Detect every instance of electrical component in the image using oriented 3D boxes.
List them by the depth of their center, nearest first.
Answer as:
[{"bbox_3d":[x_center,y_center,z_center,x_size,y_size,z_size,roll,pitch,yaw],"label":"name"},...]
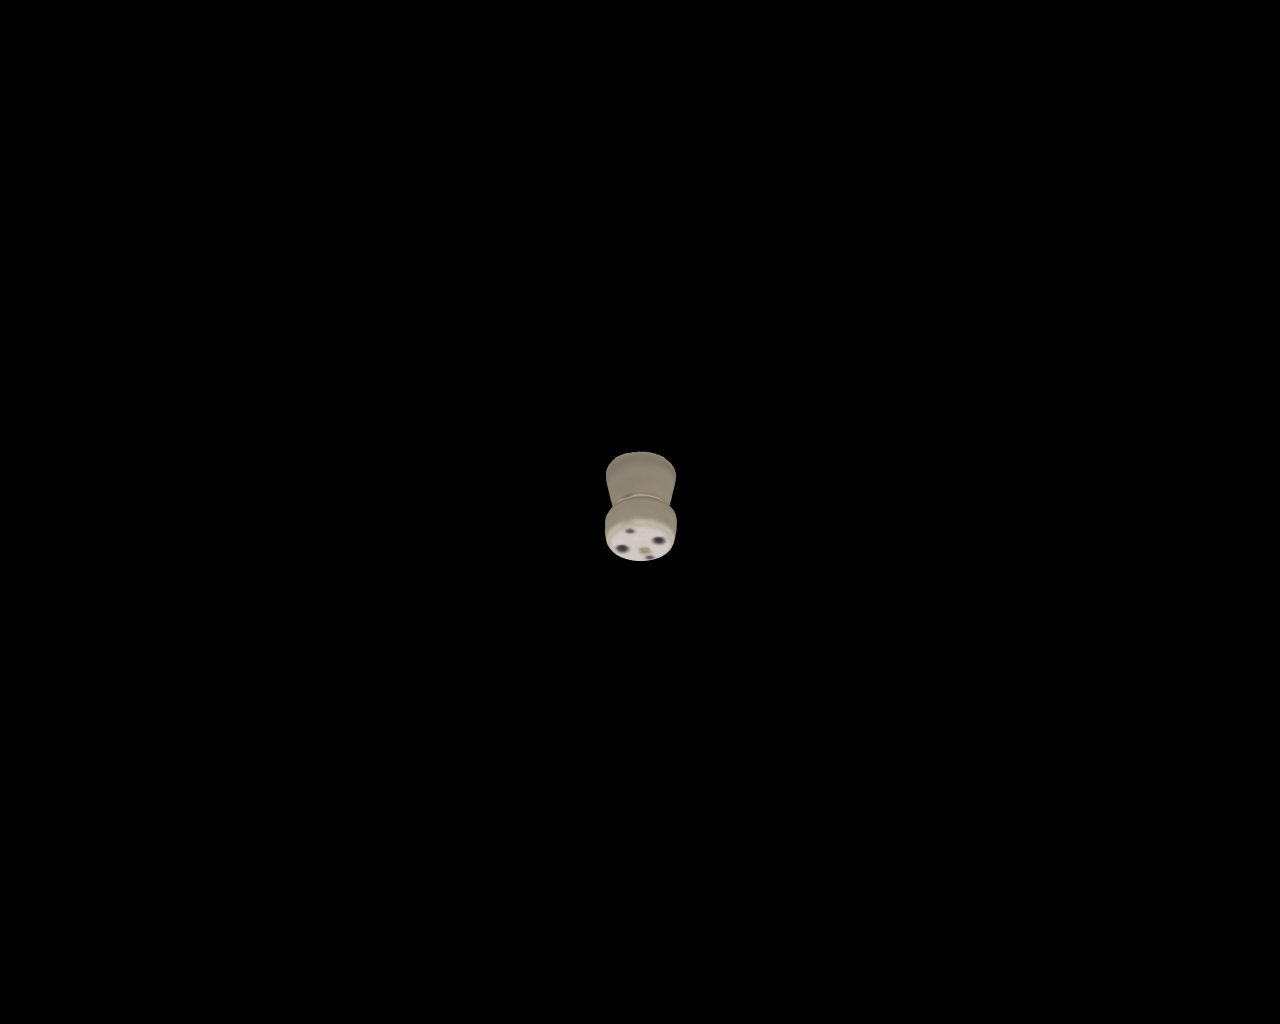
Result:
[{"bbox_3d":[0.001,-0.003,0.650,0.045,0.055,0.044,0,-38,0],"label":"electrical component"}]
